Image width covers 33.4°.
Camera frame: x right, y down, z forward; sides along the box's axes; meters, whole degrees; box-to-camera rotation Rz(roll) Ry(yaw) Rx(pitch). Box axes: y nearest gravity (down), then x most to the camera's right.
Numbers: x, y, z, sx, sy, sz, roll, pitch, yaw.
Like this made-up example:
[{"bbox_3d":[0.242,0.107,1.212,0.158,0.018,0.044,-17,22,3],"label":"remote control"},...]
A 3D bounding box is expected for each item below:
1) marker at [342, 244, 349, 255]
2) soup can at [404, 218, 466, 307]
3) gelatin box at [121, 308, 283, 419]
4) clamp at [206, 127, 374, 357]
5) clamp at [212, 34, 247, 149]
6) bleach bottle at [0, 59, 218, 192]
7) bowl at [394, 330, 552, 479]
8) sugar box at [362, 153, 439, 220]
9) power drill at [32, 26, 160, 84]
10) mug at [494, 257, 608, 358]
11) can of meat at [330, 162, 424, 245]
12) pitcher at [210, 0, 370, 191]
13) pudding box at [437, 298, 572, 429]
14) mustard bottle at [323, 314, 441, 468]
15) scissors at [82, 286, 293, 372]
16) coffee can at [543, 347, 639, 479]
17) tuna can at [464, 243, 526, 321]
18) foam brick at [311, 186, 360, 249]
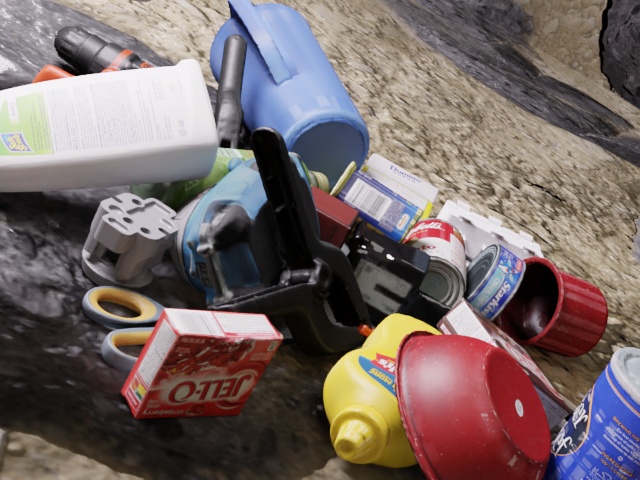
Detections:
[{"bbox_3d":[0.004,-0.005,1.015,0.121,0.020,0.020,45,16,-23],"label":"marker"},{"bbox_3d":[0.111,0.028,1.060,0.068,0.069,0.102,27,23,-4],"label":"soup can"},{"bbox_3d":[-0.078,0.084,0.714,0.089,0.073,0.030,8,32,-43],"label":"gelatin box"},{"bbox_3d":[-0.013,0.021,0.837,0.036,0.164,0.209,-5,-26,29],"label":"clamp"},{"bbox_3d":[-0.100,-0.122,1.125,0.039,0.120,0.171,6,48,-3],"label":"clamp"},{"bbox_3d":[-0.214,-0.088,0.854,0.250,0.068,0.102,-6,62,-21],"label":"bleach bottle"},{"bbox_3d":[0.123,0.131,0.783,0.162,0.055,0.162,40,34,-35],"label":"bowl"},{"bbox_3d":[0.077,-0.040,1.195,0.093,0.048,0.176,30,19,3],"label":"sugar box"},{"bbox_3d":[-0.216,-0.152,1.072,0.184,0.057,0.187,30,23,3],"label":"power drill"},{"bbox_3d":[0.231,0.073,1.098,0.081,0.093,0.117,20,-13,-33],"label":"mug"},{"bbox_3d":[0.044,-0.016,1.038,0.084,0.102,0.057,33,61,3],"label":"can of meat"},{"bbox_3d":[-0.038,-0.169,1.217,0.149,0.145,0.243,10,32,-30],"label":"pitcher"},{"bbox_3d":[0.162,0.112,0.938,0.113,0.039,0.090,36,14,-38],"label":"pudding box"},{"bbox_3d":[0.054,0.121,0.808,0.096,0.058,0.191,43,25,8],"label":"mustard bottle"},{"bbox_3d":[-0.099,0.061,0.814,0.096,0.016,0.201,39,24,24],"label":"scissors"},{"bbox_3d":[0.230,0.167,0.808,0.102,0.140,0.103,24,23,-11],"label":"coffee can"},{"bbox_3d":[0.163,0.046,1.053,0.033,0.086,0.086,36,22,-7],"label":"tuna can"},{"bbox_3d":[-0.006,0.001,0.968,0.053,0.078,0.051,30,20,2],"label":"foam brick"}]
